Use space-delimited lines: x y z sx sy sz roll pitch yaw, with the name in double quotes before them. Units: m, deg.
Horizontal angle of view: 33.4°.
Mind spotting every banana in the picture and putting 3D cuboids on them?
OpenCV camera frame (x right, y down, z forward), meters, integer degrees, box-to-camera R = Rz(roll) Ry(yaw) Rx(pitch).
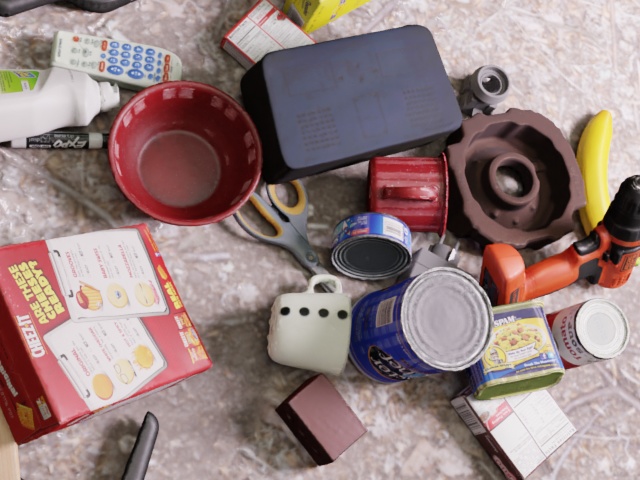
"banana" 0.334 -0.064 1.272 0.069 0.037 0.198 5 74 -39

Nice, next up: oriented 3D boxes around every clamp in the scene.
"clamp" -0.199 0.273 1.013 0.164 0.036 0.210 -23 79 -19
"clamp" -0.274 -0.278 1.154 0.171 0.039 0.120 12 72 -13

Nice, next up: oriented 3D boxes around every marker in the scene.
"marker" -0.261 -0.104 1.117 0.121 0.020 0.020 0 74 -16

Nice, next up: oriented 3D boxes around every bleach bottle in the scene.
"bleach bottle" -0.327 -0.133 1.069 0.250 0.068 0.103 -6 38 -19

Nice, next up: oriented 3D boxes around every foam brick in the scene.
"foam brick" 0.001 0.183 1.090 0.051 0.053 0.078 -37 87 -22

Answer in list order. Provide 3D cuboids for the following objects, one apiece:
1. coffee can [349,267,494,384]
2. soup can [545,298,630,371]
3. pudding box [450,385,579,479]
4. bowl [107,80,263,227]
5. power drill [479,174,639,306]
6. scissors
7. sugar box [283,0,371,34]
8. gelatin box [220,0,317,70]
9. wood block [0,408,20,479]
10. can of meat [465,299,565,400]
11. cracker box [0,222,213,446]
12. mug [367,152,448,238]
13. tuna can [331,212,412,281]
"coffee can" 0.098 0.090 1.094 0.102 0.140 0.103 5 76 -21
"soup can" 0.283 0.105 1.168 0.068 0.102 0.068 4 75 -17
"pudding box" 0.211 0.191 1.158 0.090 0.039 0.113 -35 88 -23
"bowl" -0.144 -0.084 1.124 0.162 0.055 0.162 4 73 -14
"power drill" 0.271 0.013 1.157 0.187 0.184 0.057 -17 55 -9
"scissors" -0.008 0.001 1.162 0.201 0.016 0.096 38 65 -7
"sugar box" 0.046 -0.302 1.225 0.176 0.093 0.048 -30 85 -21
"gelatin box" -0.057 -0.219 1.205 0.089 0.030 0.073 41 68 -2
"wood block" -0.326 0.145 0.968 0.090 0.090 0.206 -5 65 -18
"can of meat" 0.199 0.117 1.127 0.102 0.057 0.084 -10 62 -9
"cracker box" -0.217 0.080 0.992 0.213 0.072 0.164 -14 76 -58
"mug" 0.093 -0.049 1.151 0.081 0.117 0.093 1 94 -1
"tuna can" 0.055 0.007 1.139 0.086 0.086 0.033 12 55 -13
